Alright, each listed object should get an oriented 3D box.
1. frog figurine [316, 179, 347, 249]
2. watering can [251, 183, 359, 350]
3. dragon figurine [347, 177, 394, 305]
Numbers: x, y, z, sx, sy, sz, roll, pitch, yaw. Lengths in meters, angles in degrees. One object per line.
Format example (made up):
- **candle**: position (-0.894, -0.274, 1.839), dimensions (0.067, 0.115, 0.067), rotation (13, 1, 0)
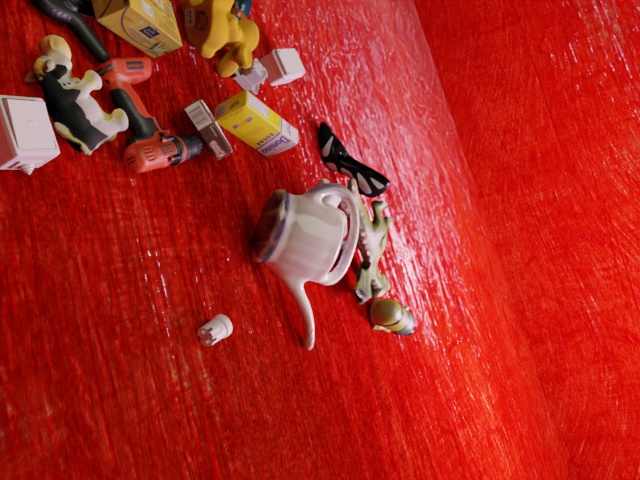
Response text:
- **frog figurine**: position (0.004, -0.059, 1.172), dimensions (0.123, 0.158, 0.137), rotation (-7, 9, -32)
- **watering can**: position (-0.040, 0.039, 1.044), dimensions (0.223, 0.349, 0.104), rotation (21, -5, -25)
- **dragon figurine**: position (0.115, 0.037, 1.281), dimensions (0.122, 0.247, 0.404), rotation (-5, -24, 19)
